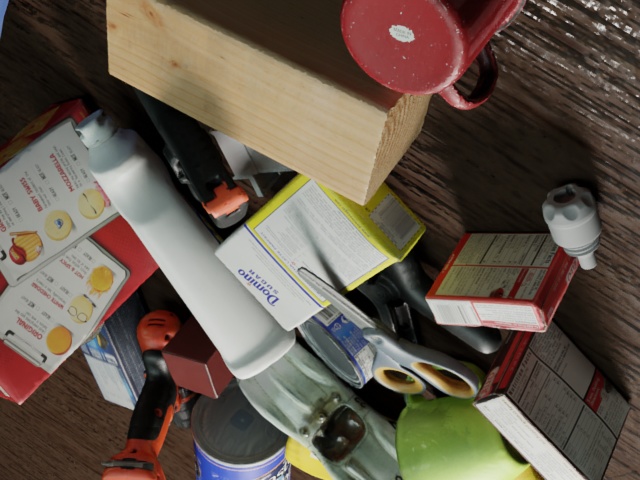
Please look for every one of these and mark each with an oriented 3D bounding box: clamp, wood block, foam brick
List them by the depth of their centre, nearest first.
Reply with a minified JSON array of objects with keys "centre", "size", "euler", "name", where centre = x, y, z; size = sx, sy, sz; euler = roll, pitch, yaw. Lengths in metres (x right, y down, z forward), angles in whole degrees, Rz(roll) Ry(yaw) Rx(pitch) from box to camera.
[{"centre":[-0.033,-0.122,0.716],"size":[0.206,0.090,0.090],"euler":[28,142,12],"name":"wood block"},{"centre":[-0.100,-0.073,0.793],"size":[0.164,0.036,0.210],"euler":[62,174,-24],"name":"clamp"},{"centre":[0.056,0.039,0.857],"size":[0.171,0.039,0.120],"euler":[48,141,-2],"name":"clamp"},{"centre":[-0.104,0.104,1.024],"size":[0.053,0.078,0.051],"euler":[14,136,28],"name":"foam brick"}]

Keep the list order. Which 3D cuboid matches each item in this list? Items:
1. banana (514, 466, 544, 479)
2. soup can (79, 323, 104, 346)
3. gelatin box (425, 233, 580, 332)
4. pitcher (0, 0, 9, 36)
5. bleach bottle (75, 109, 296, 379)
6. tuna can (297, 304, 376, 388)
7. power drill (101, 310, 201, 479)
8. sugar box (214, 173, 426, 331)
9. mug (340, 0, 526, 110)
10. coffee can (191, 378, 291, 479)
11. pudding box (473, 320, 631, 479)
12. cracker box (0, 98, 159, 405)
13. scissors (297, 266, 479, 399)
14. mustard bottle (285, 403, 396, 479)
[{"centre":[0.225,0.260,0.959],"size":[0.197,0.037,0.070],"euler":[41,124,-7],"name":"banana"},{"centre":[-0.260,0.073,1.023],"size":[0.102,0.068,0.068],"euler":[-13,121,47],"name":"soup can"},{"centre":[0.130,0.028,0.756],"size":[0.089,0.073,0.030],"euler":[1,131,38],"name":"gelatin box"},{"centre":[-0.277,-0.245,0.769],"size":[0.149,0.145,0.243],"euler":[30,141,-11],"name":"pitcher"},{"centre":[-0.120,-0.001,0.910],"size":[0.250,0.068,0.103],"euler":[55,179,-23],"name":"bleach bottle"},{"centre":[0.018,0.085,0.916],"size":[0.086,0.033,0.086],"euler":[45,164,16],"name":"tuna can"},{"centre":[-0.161,0.191,1.079],"size":[0.057,0.187,0.184],"euler":[-1,138,8],"name":"power drill"},{"centre":[-0.005,0.001,0.811],"size":[0.093,0.048,0.176],"euler":[48,147,-5],"name":"sugar box"},{"centre":[0.070,-0.130,0.631],"size":[0.093,0.081,0.117],"euler":[-5,126,42],"name":"mug"},{"centre":[-0.080,0.224,1.110],"size":[0.103,0.102,0.140],"euler":[24,141,17],"name":"coffee can"},{"centre":[0.177,0.125,0.806],"size":[0.113,0.090,0.039],"euler":[45,142,-10],"name":"pudding box"},{"centre":[-0.245,0.007,0.922],"size":[0.072,0.213,0.164],"euler":[1,131,52],"name":"cracker box"},{"centre":[0.038,0.079,0.838],"size":[0.201,0.016,0.096],"euler":[31,149,-24],"name":"scissors"},{"centre":[0.065,0.213,1.013],"size":[0.192,0.058,0.096],"euler":[27,119,13],"name":"mustard bottle"}]
